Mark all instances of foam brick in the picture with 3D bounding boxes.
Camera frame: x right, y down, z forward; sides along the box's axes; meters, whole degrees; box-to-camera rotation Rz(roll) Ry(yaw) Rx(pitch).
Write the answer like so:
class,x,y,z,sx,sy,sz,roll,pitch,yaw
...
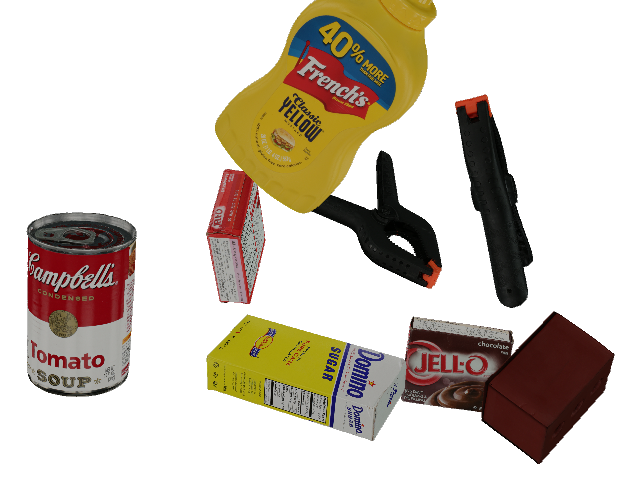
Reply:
class,x,y,z,sx,sy,sz,roll,pitch,yaw
foam brick,0.152,0.099,0.718,0.051,0.053,0.078,35,62,28

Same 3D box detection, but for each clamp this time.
class,x,y,z,sx,sy,sz,roll,pitch,yaw
clamp,0.144,-0.031,0.879,0.039,0.171,0.120,-17,20,12
clamp,0.061,-0.022,1.254,0.164,0.036,0.210,-14,51,-28

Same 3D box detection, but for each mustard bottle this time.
class,x,y,z,sx,sy,sz,roll,pitch,yaw
mustard bottle,0.016,-0.111,0.723,0.192,0.096,0.058,-46,-2,32

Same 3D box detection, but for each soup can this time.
class,x,y,z,sx,sy,sz,roll,pitch,yaw
soup can,-0.155,0.040,0.688,0.068,0.102,0.068,6,20,-2

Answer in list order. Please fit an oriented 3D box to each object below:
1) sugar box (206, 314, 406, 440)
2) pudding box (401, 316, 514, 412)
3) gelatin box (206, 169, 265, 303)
class,x,y,z,sx,sy,sz,roll,pitch,yaw
sugar box,-0.013,0.130,1.038,0.176,0.048,0.093,12,29,19
pudding box,0.148,0.136,1.165,0.113,0.090,0.039,6,23,4
gelatin box,-0.070,-0.003,0.885,0.030,0.073,0.089,4,-41,8
